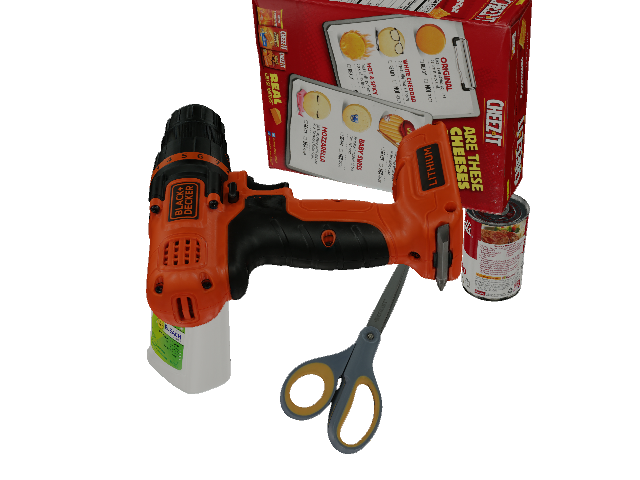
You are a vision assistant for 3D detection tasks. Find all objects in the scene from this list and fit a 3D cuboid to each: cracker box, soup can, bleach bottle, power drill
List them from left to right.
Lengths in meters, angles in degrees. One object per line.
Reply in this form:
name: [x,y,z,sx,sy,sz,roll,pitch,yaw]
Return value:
bleach bottle: [-0.137,0.029,1.103,0.067,0.251,0.103,-17,33,-34]
power drill: [-0.012,-0.028,0.654,0.187,0.057,0.184,-6,44,2]
cracker box: [0.058,-0.124,0.867,0.214,0.164,0.072,12,38,22]
soup can: [0.188,0.006,1.155,0.068,0.102,0.068,-1,34,1]

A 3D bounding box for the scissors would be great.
scissors: [0.023,0.088,0.933,0.096,0.201,0.016,12,-33,-3]
